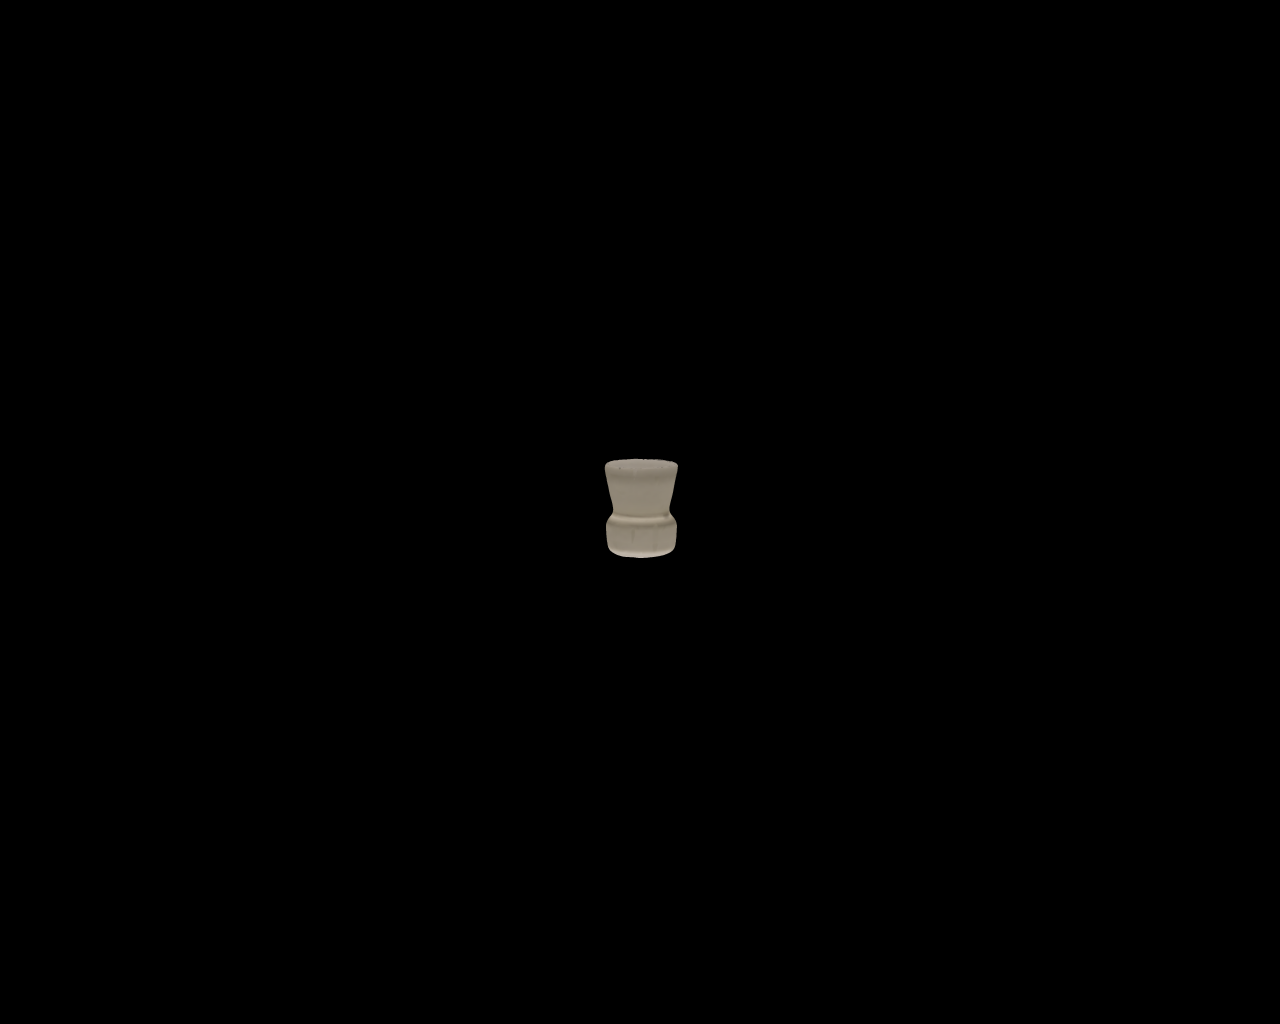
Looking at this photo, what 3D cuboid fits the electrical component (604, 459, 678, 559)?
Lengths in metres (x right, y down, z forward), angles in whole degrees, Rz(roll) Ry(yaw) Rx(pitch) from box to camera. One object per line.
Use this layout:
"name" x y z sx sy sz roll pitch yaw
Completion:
"electrical component" 0.001 -0.003 0.650 0.045 0.055 0.045 0 9 0
